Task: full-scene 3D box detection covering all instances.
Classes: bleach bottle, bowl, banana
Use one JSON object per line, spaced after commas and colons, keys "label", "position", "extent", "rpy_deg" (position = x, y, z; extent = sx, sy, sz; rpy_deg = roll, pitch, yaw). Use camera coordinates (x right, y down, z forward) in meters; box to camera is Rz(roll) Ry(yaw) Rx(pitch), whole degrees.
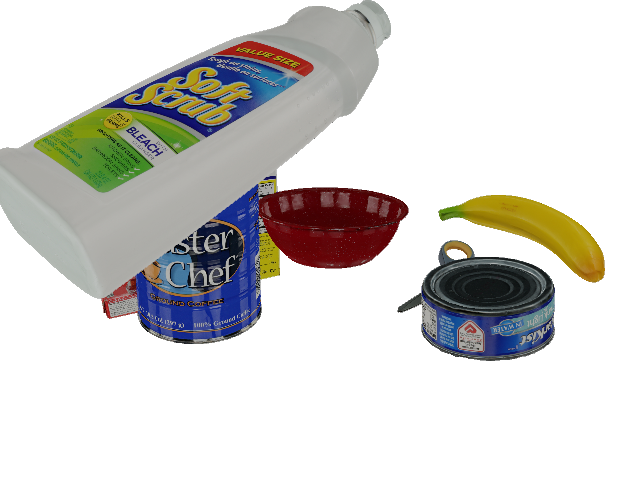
{"label": "bleach bottle", "position": [-0.061, -0.073, 0.625], "extent": [0.250, 0.068, 0.103], "rpy_deg": [-38, 53, -25]}
{"label": "bowl", "position": [0.011, -0.010, 1.116], "extent": [0.162, 0.055, 0.162], "rpy_deg": [0, 17, 0]}
{"label": "banana", "position": [0.207, -0.007, 1.031], "extent": [0.069, 0.037, 0.198], "rpy_deg": [-39, 38, -24]}

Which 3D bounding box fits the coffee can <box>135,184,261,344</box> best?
{"label": "coffee can", "position": [-0.098, -0.004, 0.844], "extent": [0.103, 0.140, 0.103], "rpy_deg": [0, 28, 0]}

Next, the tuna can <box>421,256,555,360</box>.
{"label": "tuna can", "position": [0.107, 0.042, 0.686], "extent": [0.086, 0.034, 0.086], "rpy_deg": [-3, 23, 1]}

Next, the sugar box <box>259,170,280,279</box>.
{"label": "sugar box", "position": [-0.083, -0.049, 1.317], "extent": [0.048, 0.176, 0.093], "rpy_deg": [-11, 26, -16]}

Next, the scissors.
{"label": "scissors", "position": [0.141, 0.040, 1.276], "extent": [0.201, 0.016, 0.096], "rpy_deg": [-10, 40, -36]}

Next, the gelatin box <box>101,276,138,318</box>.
{"label": "gelatin box", "position": [-0.183, 0.037, 1.089], "extent": [0.089, 0.030, 0.073], "rpy_deg": [-12, 41, -12]}
